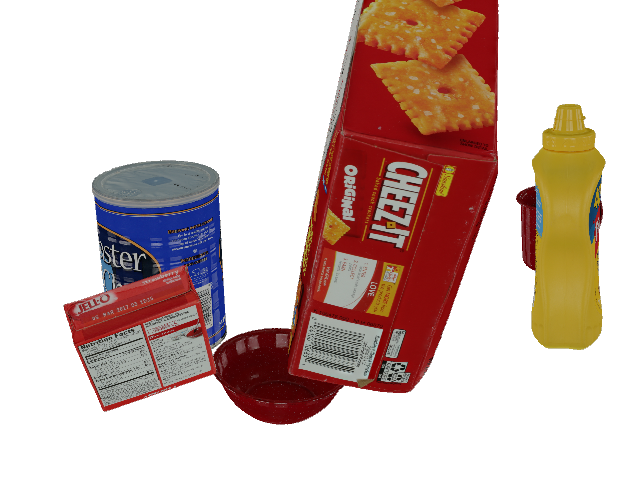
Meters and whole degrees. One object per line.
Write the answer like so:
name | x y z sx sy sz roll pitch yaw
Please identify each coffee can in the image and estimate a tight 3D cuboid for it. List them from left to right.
coffee can | -0.131 0.015 0.886 0.103 0.140 0.103 -1 21 0

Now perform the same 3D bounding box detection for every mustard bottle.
mustard bottle | 0.201 -0.015 0.868 0.058 0.192 0.096 1 18 16

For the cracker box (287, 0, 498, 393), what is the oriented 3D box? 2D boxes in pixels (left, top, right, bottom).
cracker box | 0.041 -0.057 0.534 0.072 0.213 0.164 11 -44 0

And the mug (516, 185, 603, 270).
mug | 0.280 -0.016 1.222 0.117 0.081 0.093 -20 26 -34

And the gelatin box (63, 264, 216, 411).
gelatin box | -0.104 0.058 0.623 0.073 0.030 0.089 -19 -34 -10

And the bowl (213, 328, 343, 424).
bowl | -0.046 0.164 1.235 0.162 0.055 0.162 2 25 -1
